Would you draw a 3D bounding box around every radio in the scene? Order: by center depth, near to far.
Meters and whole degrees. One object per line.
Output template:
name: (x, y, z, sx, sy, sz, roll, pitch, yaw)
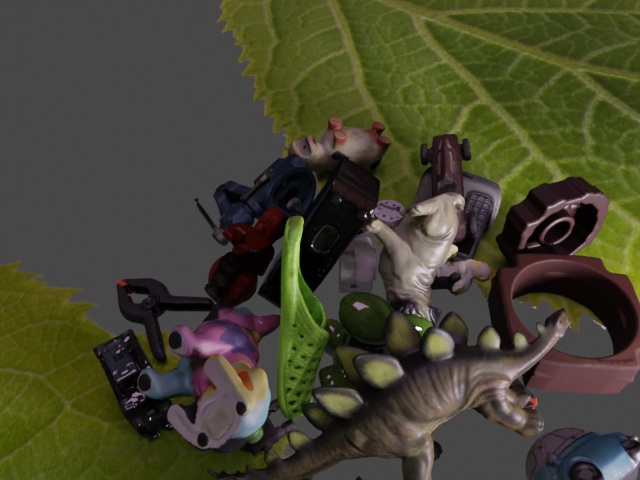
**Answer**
radio: (-0.002, -0.002, 0.802, 0.073, 0.229, 0.131, 31, 20, -6)

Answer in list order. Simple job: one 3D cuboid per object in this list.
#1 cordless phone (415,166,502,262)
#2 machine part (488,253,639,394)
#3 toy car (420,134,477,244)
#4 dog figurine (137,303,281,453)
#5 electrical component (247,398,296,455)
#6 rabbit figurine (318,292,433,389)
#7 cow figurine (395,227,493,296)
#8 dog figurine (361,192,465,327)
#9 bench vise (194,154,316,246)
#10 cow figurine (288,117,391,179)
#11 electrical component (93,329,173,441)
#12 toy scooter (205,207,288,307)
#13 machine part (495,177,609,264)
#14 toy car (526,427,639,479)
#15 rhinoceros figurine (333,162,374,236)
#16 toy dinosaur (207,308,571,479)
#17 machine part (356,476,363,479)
cordless phone: (0.228, -0.032, 0.954, 0.147, 0.088, 0.184, 20, 68, 18)
machine part: (0.362, 0.120, 0.798, 0.202, 0.087, 0.201, 4, 48, 2)
toy car: (0.218, -0.092, 0.917, 0.089, 0.053, 0.202, -4, 74, 18)
dog figurine: (-0.106, 0.160, 0.696, 0.192, 0.108, 0.219, 37, 17, 20)
electrical component: (-0.085, 0.255, 0.724, 0.094, 0.021, 0.063, -24, 52, -21)
rabbit figurine: (0.071, 0.141, 0.725, 0.159, 0.170, 0.121, 7, 48, 8)
cow figurine: (0.186, 0.049, 0.872, 0.168, 0.068, 0.098, 23, 81, 24)
dog figurine: (0.161, 0.040, 0.809, 0.172, 0.190, 0.121, -23, -1, 20)
bench vise: (-0.073, -0.049, 0.943, 0.224, 0.128, 0.241, -38, 53, -26)
cow figurine: (0.030, -0.172, 1.065, 0.195, 0.127, 0.086, -2, 46, -20)
electrical component: (-0.245, 0.188, 0.713, 0.058, 0.134, 0.115, -30, 53, -22)
toy scooter: (-0.121, 0.027, 0.817, 0.075, 0.135, 0.184, 35, 97, 13)
machine part: (0.377, -0.023, 0.876, 0.179, 0.179, 0.056, -14, 47, -12)
toy car: (0.306, 0.277, 0.646, 0.162, 0.109, 0.103, -22, 32, -29)
rhinoceros figurine: (0.060, -0.075, 0.967, 0.073, 0.112, 0.190, 0, 39, -2)
toy dinosaur: (0.093, 0.205, 0.648, 0.471, 0.198, 0.105, -34, 7, 2)
machine part: (0.064, 0.345, 0.623, 0.084, 0.039, 0.139, -23, 38, -30)
